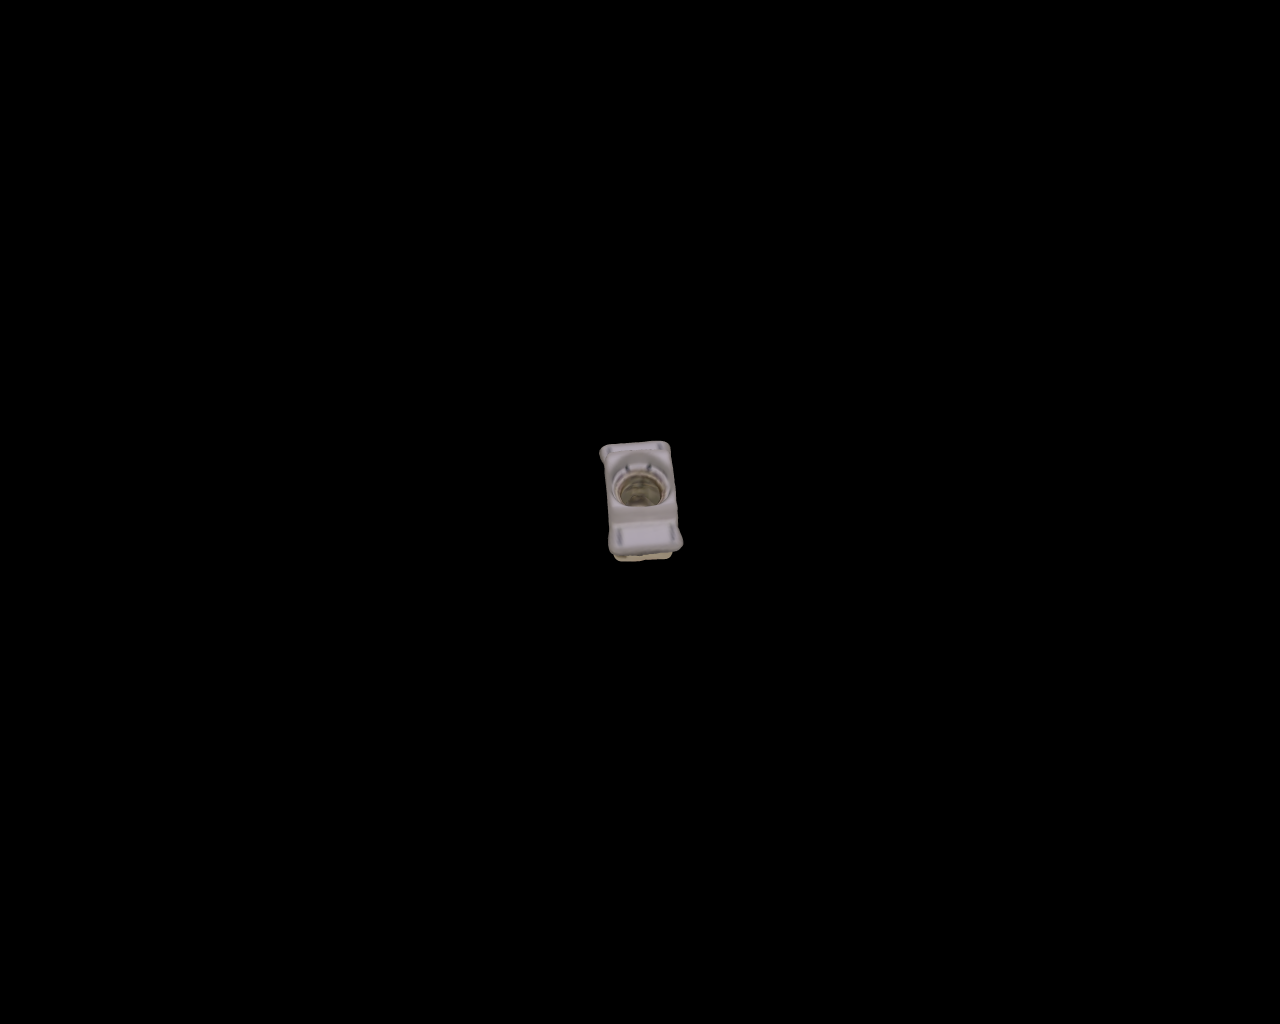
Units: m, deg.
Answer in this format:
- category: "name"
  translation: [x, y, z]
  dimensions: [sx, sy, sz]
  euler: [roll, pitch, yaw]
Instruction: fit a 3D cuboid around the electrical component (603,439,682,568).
- category: "electrical component"
  translation: [0.001, -0.003, 0.650]
  dimensions: [0.042, 0.081, 0.063]
  euler: [-3, -36, -2]
